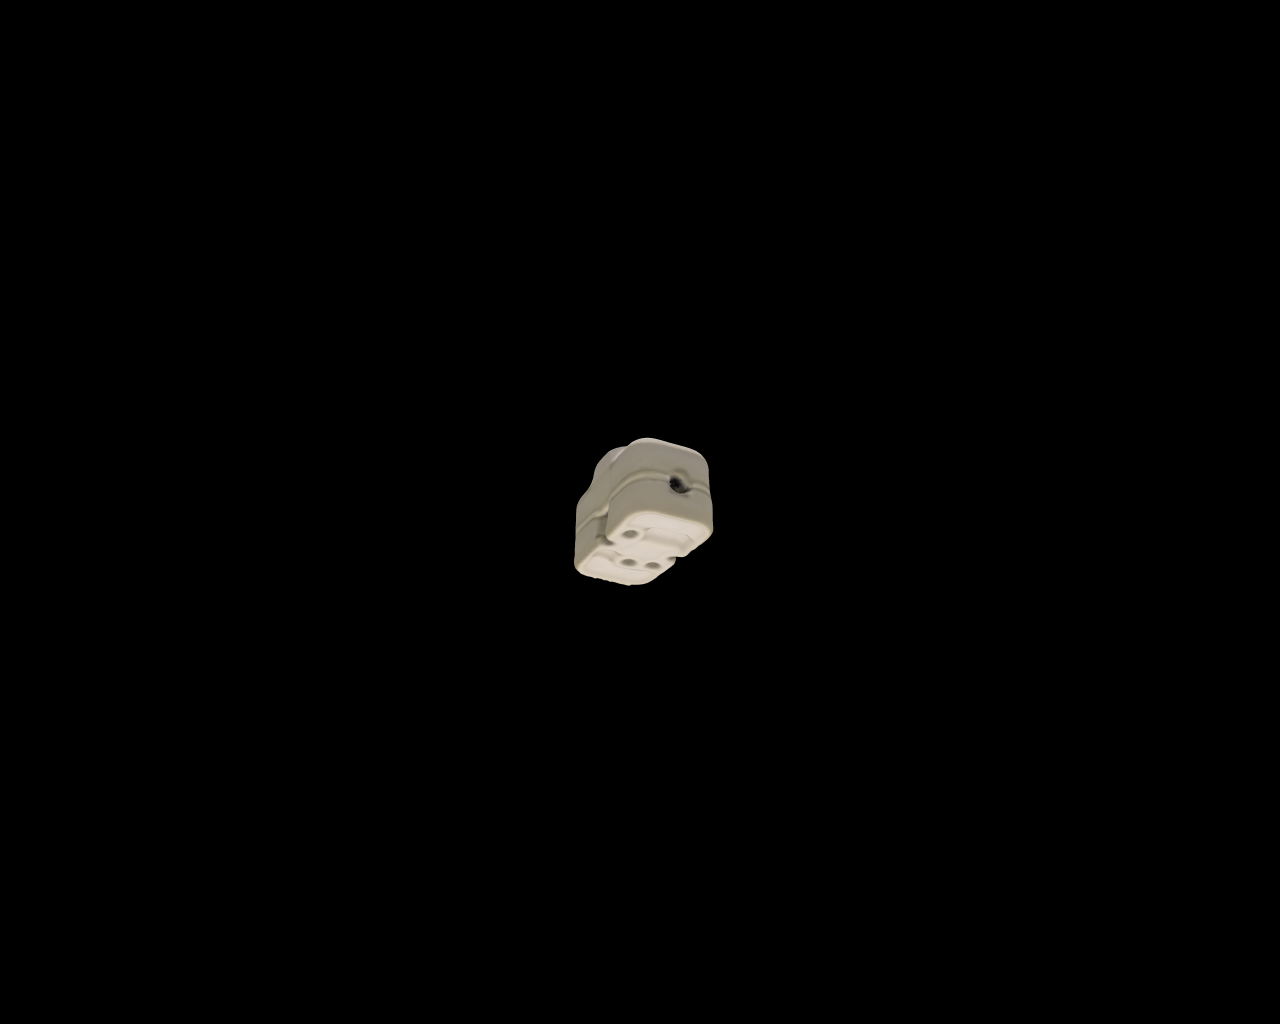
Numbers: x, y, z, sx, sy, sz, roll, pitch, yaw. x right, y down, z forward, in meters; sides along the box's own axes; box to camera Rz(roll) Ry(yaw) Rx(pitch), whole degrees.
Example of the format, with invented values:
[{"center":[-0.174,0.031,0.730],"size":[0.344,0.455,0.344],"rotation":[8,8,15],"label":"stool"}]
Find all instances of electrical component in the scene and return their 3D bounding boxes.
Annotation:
[{"center":[0.001,-0.003,0.650],"size":[0.054,0.059,0.095],"rotation":[14,-32,-24],"label":"electrical component"}]
